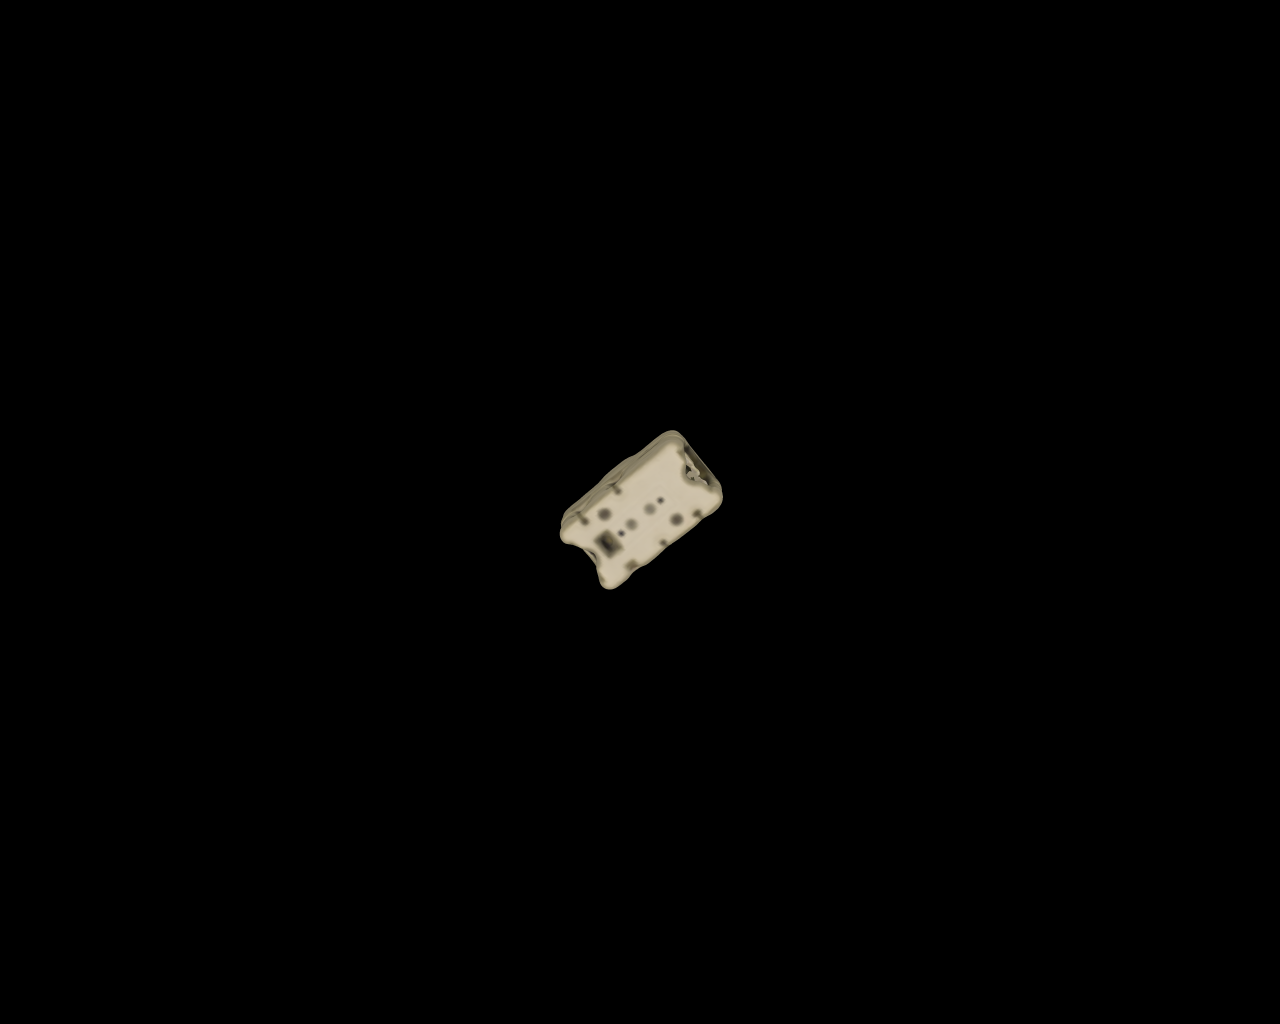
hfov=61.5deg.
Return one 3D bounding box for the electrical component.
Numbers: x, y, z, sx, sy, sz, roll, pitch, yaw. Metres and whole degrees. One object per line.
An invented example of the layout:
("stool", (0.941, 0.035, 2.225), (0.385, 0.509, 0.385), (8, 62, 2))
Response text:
("electrical component", (0.001, -0.003, 0.650), (0.089, 0.050, 0.056), (-38, 9, 7))
